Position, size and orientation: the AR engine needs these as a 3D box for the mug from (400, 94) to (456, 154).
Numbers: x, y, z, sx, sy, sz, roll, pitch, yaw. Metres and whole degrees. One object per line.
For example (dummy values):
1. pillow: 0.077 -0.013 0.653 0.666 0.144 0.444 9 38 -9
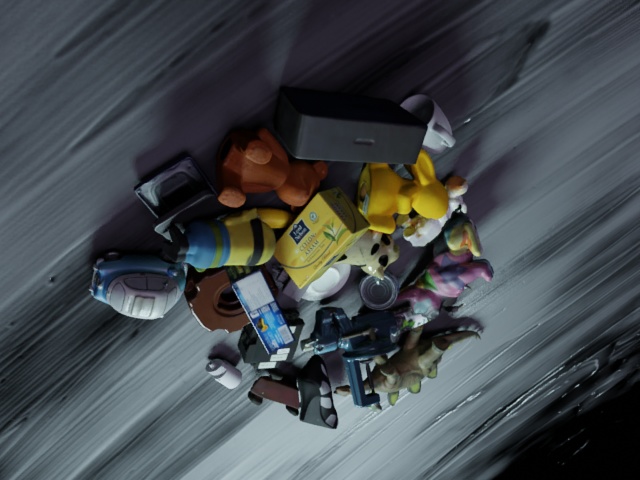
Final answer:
1. mug: 0.201 -0.198 0.965 0.107 0.110 0.080 26 97 -49

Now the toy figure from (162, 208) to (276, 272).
1. toy figure: -0.156 0.007 0.869 0.180 0.089 0.082 -9 166 -43

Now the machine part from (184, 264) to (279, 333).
1. machine part: -0.167 0.098 1.016 0.179 0.056 0.179 -13 127 -18

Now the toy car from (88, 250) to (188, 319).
1. toy car: -0.299 0.081 0.907 0.161 0.103 0.109 8 118 -33

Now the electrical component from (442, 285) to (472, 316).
1. electrical component: 0.314 0.132 1.292 0.078 0.045 0.102 2 122 -30

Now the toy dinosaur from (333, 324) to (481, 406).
1. toy dinosaur: 0.240 0.296 1.336 0.471 0.105 0.198 -18 139 -22

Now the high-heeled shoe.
1. high-heeled shoe: 0.003 0.354 1.248 0.248 0.086 0.145 53 48 -63

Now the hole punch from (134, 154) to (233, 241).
1. hole punch: -0.221 -0.063 0.866 0.142 0.092 0.115 -35 162 -4

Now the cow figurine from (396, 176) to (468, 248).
1. cow figurine: 0.245 -0.053 1.110 0.167 0.068 0.098 -40 137 9

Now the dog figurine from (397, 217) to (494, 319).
1. dog figurine: 0.257 0.066 1.177 0.219 0.108 0.191 -23 91 17

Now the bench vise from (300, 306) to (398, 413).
1. bench vise: 0.075 0.253 1.143 0.223 0.129 0.240 -11 87 -29

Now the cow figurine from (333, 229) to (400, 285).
1. cow figurine: 0.078 0.020 1.067 0.195 0.086 0.127 4 115 -32

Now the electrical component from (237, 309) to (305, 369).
1. electrical component: -0.106 0.209 1.126 0.115 0.058 0.134 6 120 -28

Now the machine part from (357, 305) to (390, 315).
1. machine part: 0.110 0.205 1.248 0.084 0.039 0.138 -1 121 -36

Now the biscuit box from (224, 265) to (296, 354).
1. biscuit box: -0.107 0.118 0.981 0.059 0.063 0.202 -26 129 -7

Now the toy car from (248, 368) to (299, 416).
1. toy car: -0.086 0.345 1.237 0.089 0.053 0.202 -51 134 6

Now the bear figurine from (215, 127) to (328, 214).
1. bear figurine: -0.070 -0.098 0.880 0.195 0.132 0.120 26 109 -31

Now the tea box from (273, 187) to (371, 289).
1. tea box: -0.002 -0.003 0.959 0.068 0.098 0.169 -24 160 -51

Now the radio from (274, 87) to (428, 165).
1. radio: 0.046 -0.184 0.872 0.229 0.131 0.073 0 123 -27

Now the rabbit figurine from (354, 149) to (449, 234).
1. rabbit figurine: 0.161 -0.092 1.008 0.173 0.122 0.162 9 97 -9
